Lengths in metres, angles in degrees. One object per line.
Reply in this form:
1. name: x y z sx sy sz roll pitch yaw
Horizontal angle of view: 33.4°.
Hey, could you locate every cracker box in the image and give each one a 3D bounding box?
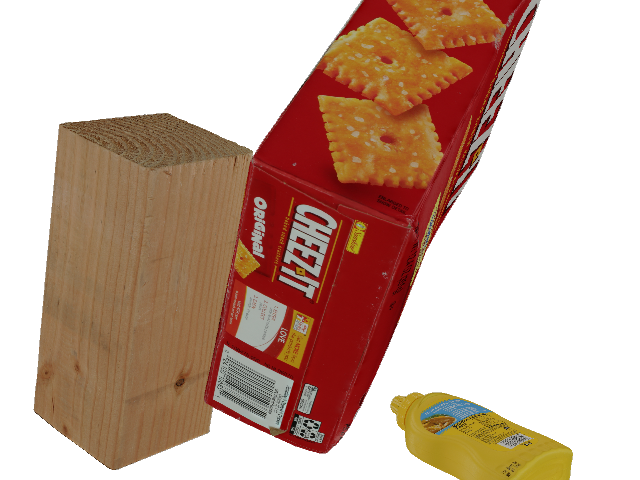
1. cracker box: 0.030 -0.032 0.492 0.072 0.164 0.213 24 48 8

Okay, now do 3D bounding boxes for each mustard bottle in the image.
1. mustard bottle: 0.139 0.192 1.027 0.096 0.058 0.192 -15 25 -38

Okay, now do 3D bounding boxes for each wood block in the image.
1. wood block: -0.118 0.030 0.698 0.090 0.206 0.090 26 26 35
